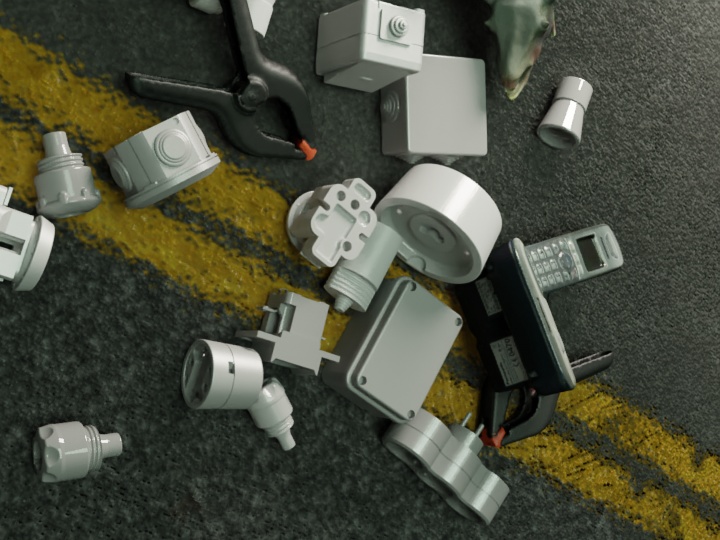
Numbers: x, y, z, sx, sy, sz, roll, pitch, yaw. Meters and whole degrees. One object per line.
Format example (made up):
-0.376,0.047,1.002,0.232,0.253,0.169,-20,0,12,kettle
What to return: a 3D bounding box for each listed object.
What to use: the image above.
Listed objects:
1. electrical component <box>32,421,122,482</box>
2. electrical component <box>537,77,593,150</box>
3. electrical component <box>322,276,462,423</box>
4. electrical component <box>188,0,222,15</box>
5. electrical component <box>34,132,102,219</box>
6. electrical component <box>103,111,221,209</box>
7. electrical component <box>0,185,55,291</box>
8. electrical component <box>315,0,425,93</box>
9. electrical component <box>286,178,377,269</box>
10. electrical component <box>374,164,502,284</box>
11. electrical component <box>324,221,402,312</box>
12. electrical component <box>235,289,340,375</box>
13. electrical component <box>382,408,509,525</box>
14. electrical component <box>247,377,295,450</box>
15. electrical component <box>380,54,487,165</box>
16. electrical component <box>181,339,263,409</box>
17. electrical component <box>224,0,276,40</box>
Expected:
-0.211,0.135,0.807,0.062,0.043,0.043,-3,91,-33,electrical component
0.206,-0.158,1.068,0.044,0.044,0.065,32,69,-27,electrical component
0.030,0.069,0.948,0.078,0.057,0.113,37,71,-26,electrical component
-0.132,-0.233,0.857,0.055,0.045,0.045,17,81,-31,electrical component
-0.222,-0.071,0.802,0.048,0.048,0.062,-12,89,-31,electrical component
-0.152,-0.083,0.824,0.080,0.080,0.051,-32,100,-28,electrical component
-0.256,-0.018,0.773,0.057,0.058,0.078,21,79,-27,electrical component
0.011,-0.190,0.915,0.062,0.096,0.061,6,87,-31,electrical component
-0.028,-0.039,0.913,0.058,0.057,0.078,39,70,-25,electrical component
0.073,-0.046,0.949,0.108,0.108,0.060,47,61,-23,electrical component
0.000,0.000,0.938,0.043,0.043,0.081,36,72,-26,electrical component
-0.058,0.052,0.903,0.081,0.042,0.063,21,77,-31,electrical component
0.088,0.165,0.986,0.138,0.052,0.073,45,68,-23,electrical component
-0.072,0.122,0.898,0.035,0.035,0.061,-33,108,-28,electrical component
0.065,-0.146,0.976,0.100,0.048,0.099,-2,91,-32,electrical component
-0.110,0.085,0.864,0.047,0.055,0.055,10,85,-35,electrical component
-0.087,-0.224,0.888,0.044,0.044,0.065,19,84,-30,electrical component
